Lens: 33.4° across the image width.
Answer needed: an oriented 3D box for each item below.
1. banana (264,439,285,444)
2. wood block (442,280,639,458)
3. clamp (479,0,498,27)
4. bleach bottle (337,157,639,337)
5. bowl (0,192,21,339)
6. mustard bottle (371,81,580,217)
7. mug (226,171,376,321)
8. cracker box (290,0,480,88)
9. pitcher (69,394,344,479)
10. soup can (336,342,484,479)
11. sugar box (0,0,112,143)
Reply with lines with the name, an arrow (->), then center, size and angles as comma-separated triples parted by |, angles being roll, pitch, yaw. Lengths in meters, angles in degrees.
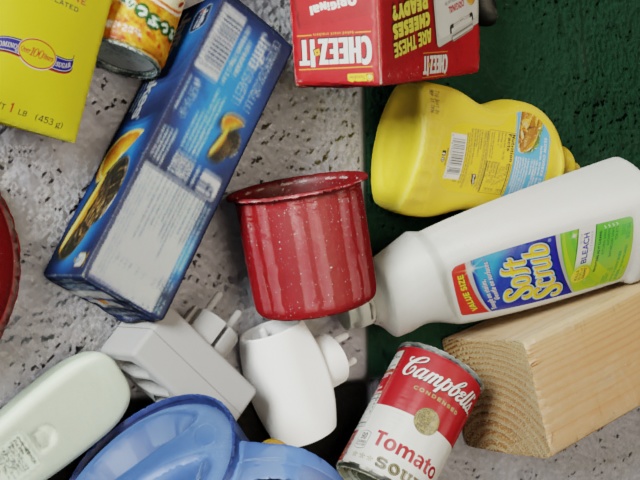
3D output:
banana -> 0.023, 0.190, 0.724 | 0.197, 0.070, 0.037 | 31, 30, -24
wood block -> 0.207, 0.089, 0.845 | 0.205, 0.090, 0.091 | -18, 97, -35
clamp -> 0.101, -0.277, 0.817 | 0.209, 0.036, 0.164 | 31, 76, -27
bleach bottle -> 0.128, 0.019, 0.785 | 0.250, 0.068, 0.102 | -19, 133, -19
bowl -> -0.225, 0.012, 0.556 | 0.161, 0.055, 0.162 | 2, 86, -36
mustard bottle -> 0.130, -0.061, 0.813 | 0.191, 0.058, 0.096 | 5, 99, -36
mug -> -0.005, 0.001, 0.704 | 0.117, 0.093, 0.081 | -35, 118, -67
cracker box -> 0.043, -0.213, 0.705 | 0.163, 0.072, 0.214 | -20, 110, -57
pitcher -> -0.033, 0.213, 0.628 | 0.145, 0.149, 0.242 | -45, 119, -16
soup can -> 0.063, 0.132, 0.751 | 0.068, 0.069, 0.102 | 43, 65, -26
sugar box -> -0.155, -0.149, 0.580 | 0.093, 0.048, 0.176 | 14, 92, -56
